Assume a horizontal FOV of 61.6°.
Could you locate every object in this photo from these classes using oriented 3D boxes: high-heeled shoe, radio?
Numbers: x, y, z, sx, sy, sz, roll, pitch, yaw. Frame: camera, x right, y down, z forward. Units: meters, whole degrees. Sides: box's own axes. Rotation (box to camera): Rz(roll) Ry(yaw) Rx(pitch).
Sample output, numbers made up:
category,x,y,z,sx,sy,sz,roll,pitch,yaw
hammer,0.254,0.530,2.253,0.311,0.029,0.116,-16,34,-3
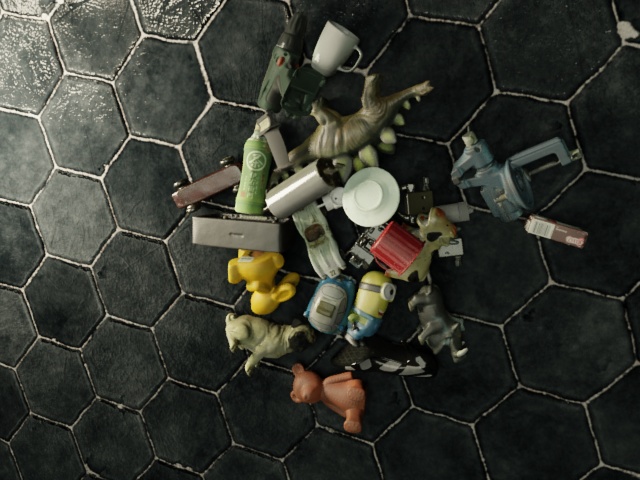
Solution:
category,x,y,z,sx,sy,sz,roll,pitch,yaw
high-heeled shoe,0.157,0.298,1.301,0.249,0.086,0.145,-20,125,35
radio,-0.178,-0.022,1.293,0.230,0.131,0.073,6,100,15

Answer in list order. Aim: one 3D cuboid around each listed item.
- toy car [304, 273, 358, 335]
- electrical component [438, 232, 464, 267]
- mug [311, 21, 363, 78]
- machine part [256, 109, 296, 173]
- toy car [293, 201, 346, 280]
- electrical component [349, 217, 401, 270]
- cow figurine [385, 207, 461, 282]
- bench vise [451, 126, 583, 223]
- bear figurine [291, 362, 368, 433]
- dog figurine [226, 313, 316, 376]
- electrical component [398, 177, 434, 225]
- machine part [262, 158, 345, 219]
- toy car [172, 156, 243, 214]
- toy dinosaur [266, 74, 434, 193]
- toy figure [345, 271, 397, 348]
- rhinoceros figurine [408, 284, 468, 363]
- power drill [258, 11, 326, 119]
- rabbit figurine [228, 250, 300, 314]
category,x,y,z,sx,sy,sz,roll,pitch,yaw
toy car,0.026,0.158,1.282,0.109,0.103,0.161,23,106,10
electrical component,0.295,0.017,1.226,0.063,0.021,0.094,-9,97,17
mug,0.038,-0.415,1.203,0.109,0.081,0.107,38,118,2
machine part,-0.104,-0.221,1.221,0.084,0.039,0.138,-20,92,58
toy car,-0.003,-0.004,1.272,0.073,0.056,0.202,-28,76,18
electrical component,0.121,0.003,1.224,0.058,0.115,0.134,37,104,9
cow figurine,0.229,0.013,1.189,0.127,0.085,0.194,19,126,6
bench vise,0.405,-0.152,1.107,0.241,0.129,0.223,-22,101,35
bear figurine,0.015,0.374,1.308,0.196,0.132,0.120,9,99,8
dog figurine,-0.123,0.224,1.341,0.190,0.121,0.172,-32,101,7
electrical component,0.216,-0.087,1.222,0.078,0.045,0.102,-13,98,-5
machine part,-0.040,-0.114,1.215,0.243,0.079,0.079,-29,90,34
toy car,-0.275,-0.136,1.343,0.202,0.053,0.089,-24,103,14
toy dinosaur,0.044,-0.231,1.215,0.472,0.105,0.198,-20,97,28
toy figure,0.113,0.158,1.257,0.089,0.082,0.180,29,96,5
rhinoceros figurine,0.274,0.194,1.239,0.112,0.073,0.190,-25,90,7
power drill,-0.062,-0.373,1.183,0.232,0.086,0.207,-62,39,23
rabbit figurine,-0.132,0.105,1.327,0.162,0.122,0.173,-1,113,6
